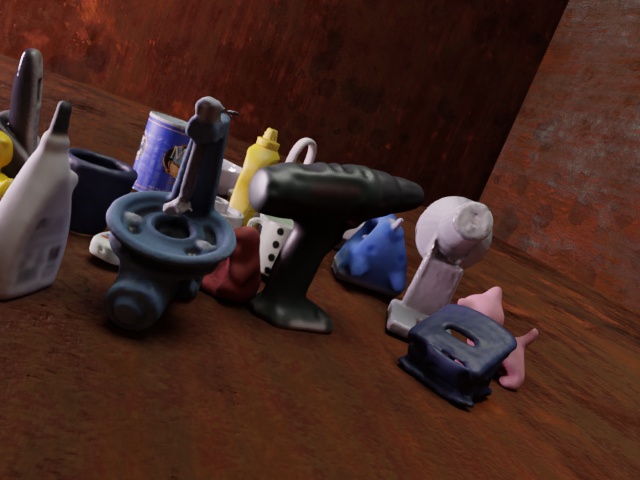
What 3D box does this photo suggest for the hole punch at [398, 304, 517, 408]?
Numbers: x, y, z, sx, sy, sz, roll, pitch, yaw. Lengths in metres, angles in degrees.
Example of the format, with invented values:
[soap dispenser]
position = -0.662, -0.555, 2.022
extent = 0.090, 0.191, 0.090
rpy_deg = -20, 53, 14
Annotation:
[hole punch]
position = 0.166, 0.132, 0.685
extent = 0.108, 0.091, 0.101
rpy_deg = 30, 14, 37

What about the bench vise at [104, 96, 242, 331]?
[bench vise]
position = -0.142, -0.039, 0.574
extent = 0.122, 0.220, 0.207
rpy_deg = 18, 12, -20

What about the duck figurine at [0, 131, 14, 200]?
[duck figurine]
position = -0.390, -0.087, 0.679
extent = 0.104, 0.086, 0.078
rpy_deg = 27, 12, 25

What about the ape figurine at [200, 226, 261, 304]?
[ape figurine]
position = -0.100, 0.026, 0.682
extent = 0.076, 0.092, 0.077
rpy_deg = 17, 12, -22

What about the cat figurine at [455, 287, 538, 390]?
[cat figurine]
position = 0.234, 0.125, 0.783
extent = 0.128, 0.118, 0.067
rpy_deg = 22, 11, 0

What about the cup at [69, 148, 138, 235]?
[cup]
position = -0.293, -0.061, 0.718
extent = 0.117, 0.095, 0.092
rpy_deg = 31, 14, 39

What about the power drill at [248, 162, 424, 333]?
[power drill]
position = 0.006, 0.002, 0.692
extent = 0.230, 0.208, 0.075
rpy_deg = 14, 14, -36

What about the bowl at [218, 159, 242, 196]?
[bowl]
position = -0.243, -0.141, 1.251
extent = 0.167, 0.075, 0.167
rpy_deg = 21, 11, -4

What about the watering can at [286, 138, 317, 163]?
[watering can]
position = -0.066, -0.127, 1.210
extent = 0.173, 0.194, 0.101
rpy_deg = 22, 11, 2

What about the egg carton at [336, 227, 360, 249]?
[egg carton]
position = 0.042, -0.020, 1.235
extent = 0.150, 0.069, 0.107
rpy_deg = 23, 11, 6

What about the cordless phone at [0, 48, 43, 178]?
[cordless phone]
position = -0.407, -0.174, 0.803
extent = 0.094, 0.185, 0.147
rpy_deg = 17, 12, -25

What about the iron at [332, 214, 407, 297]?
[iron]
position = 0.097, 0.004, 1.036
extent = 0.119, 0.141, 0.258
rpy_deg = 20, 11, -10

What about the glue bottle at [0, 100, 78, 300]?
[glue bottle]
position = -0.241, -0.036, 0.494
extent = 0.037, 0.173, 0.078
rpy_deg = 23, 11, 8

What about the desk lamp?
[desk lamp]
position = 0.190, 0.038, 0.863
extent = 0.118, 0.213, 0.203
rpy_deg = 22, 11, 4
